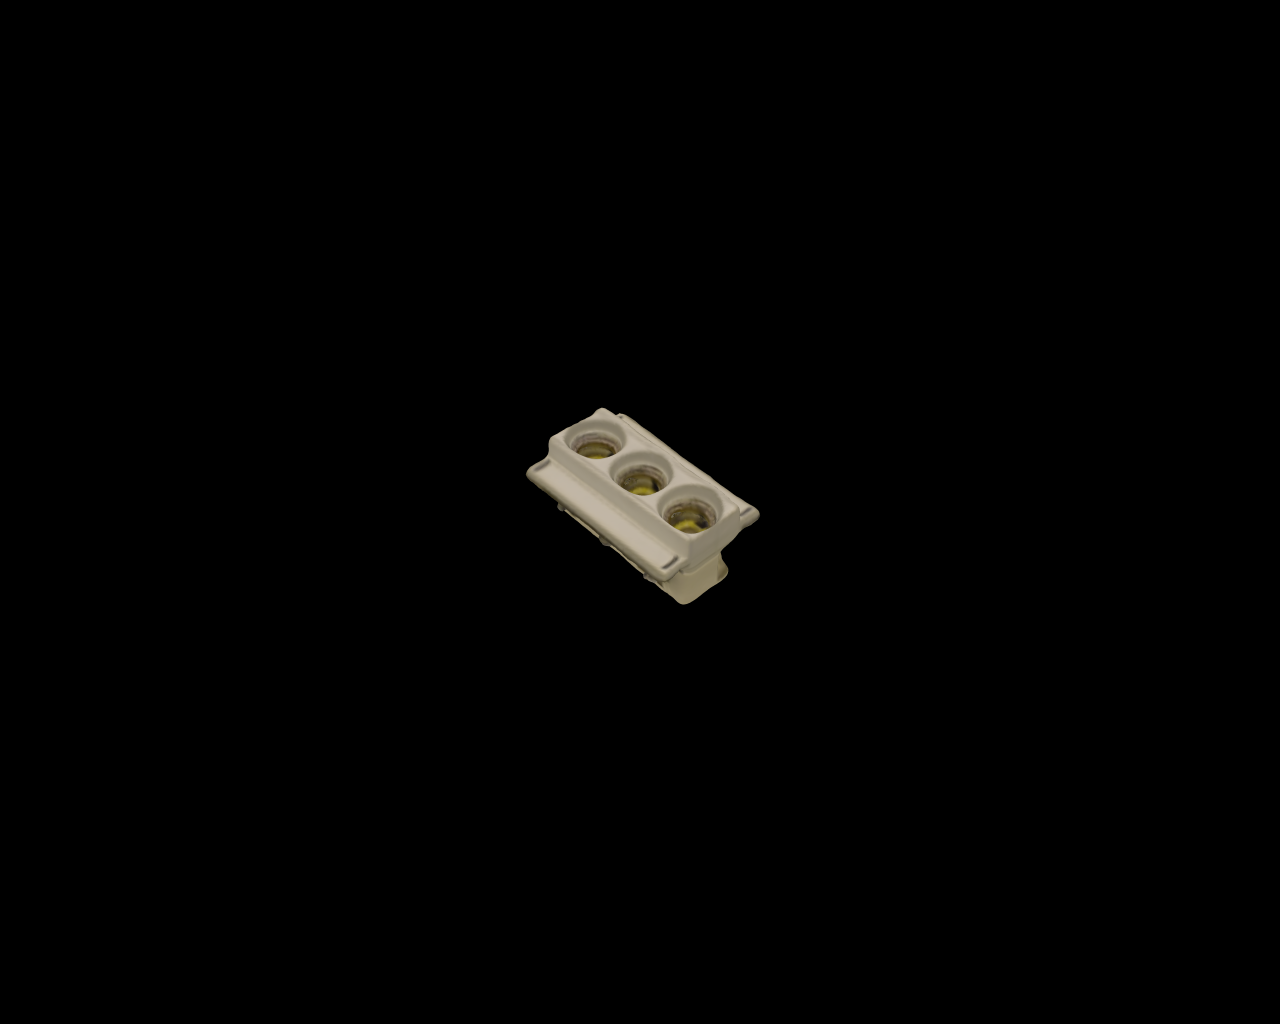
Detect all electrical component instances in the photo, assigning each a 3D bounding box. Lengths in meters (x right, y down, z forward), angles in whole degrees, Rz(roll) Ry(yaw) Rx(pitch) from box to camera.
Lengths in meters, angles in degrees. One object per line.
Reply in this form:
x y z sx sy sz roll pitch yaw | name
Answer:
0.001 -0.003 0.650 0.079 0.063 0.121 -33 54 -29 | electrical component
